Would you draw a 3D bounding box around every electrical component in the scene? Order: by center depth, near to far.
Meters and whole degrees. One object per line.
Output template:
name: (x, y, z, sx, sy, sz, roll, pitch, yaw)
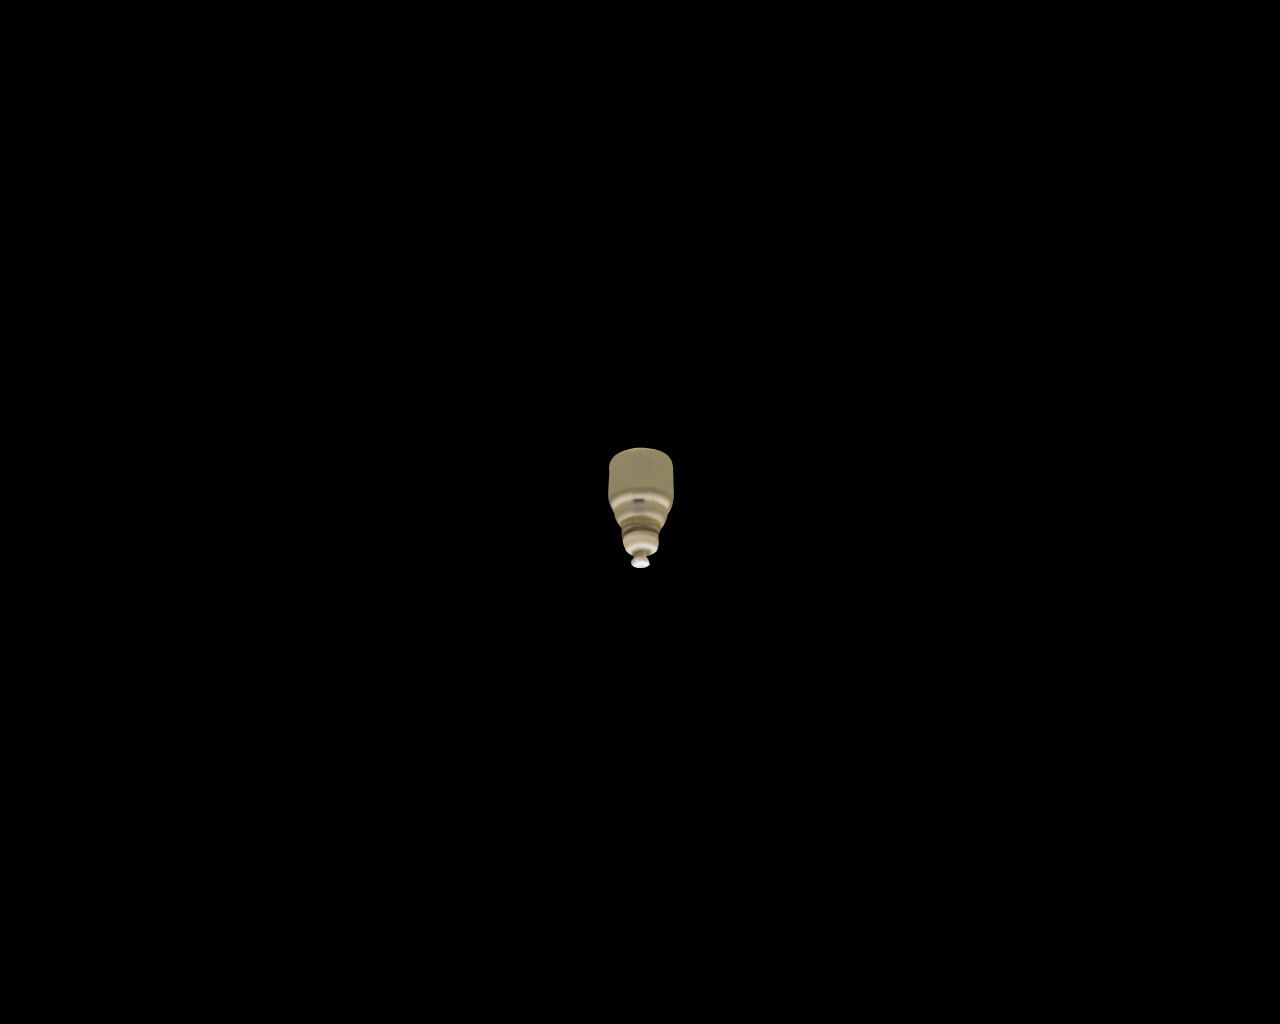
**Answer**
electrical component: (0.001, -0.003, 0.650, 0.040, 0.078, 0.040, 0, -26, 0)
